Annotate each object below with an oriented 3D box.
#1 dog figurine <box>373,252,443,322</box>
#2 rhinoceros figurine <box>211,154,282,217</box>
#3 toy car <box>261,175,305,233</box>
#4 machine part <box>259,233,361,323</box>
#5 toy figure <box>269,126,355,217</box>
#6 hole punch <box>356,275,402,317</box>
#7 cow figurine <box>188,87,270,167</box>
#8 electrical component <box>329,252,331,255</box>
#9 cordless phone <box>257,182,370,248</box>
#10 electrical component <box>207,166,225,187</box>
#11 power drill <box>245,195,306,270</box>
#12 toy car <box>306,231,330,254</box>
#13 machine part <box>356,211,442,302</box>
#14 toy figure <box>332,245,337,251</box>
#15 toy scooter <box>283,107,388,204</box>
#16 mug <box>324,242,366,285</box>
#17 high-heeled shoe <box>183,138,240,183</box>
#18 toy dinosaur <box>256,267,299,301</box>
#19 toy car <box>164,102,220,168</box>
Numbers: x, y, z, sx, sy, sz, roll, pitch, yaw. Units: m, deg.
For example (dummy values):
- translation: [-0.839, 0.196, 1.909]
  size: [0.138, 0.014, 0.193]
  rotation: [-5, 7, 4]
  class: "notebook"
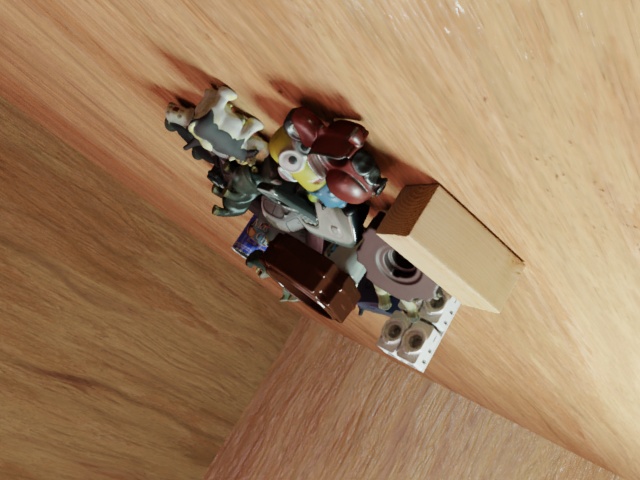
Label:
- translation: [0.159, 0.054, 1.106]
  size: [0.173, 0.121, 0.190]
  rotation: [19, 148, 37]
  class: "dog figurine"
- translation: [-0.141, -0.103, 1.052]
  size: [0.112, 0.073, 0.190]
  rotation: [15, 145, -31]
  class: "rhinoceros figurine"
- translation: [-0.066, -0.071, 1.110]
  size: [0.162, 0.103, 0.109]
  rotation: [25, 165, 24]
  class: "toy car"
- translation: [-0.021, 0.085, 1.155]
  size: [0.202, 0.087, 0.200]
  rotation: [32, 168, 26]
  class: "machine part"
- translation: [-0.007, -0.110, 0.860]
  size: [0.180, 0.082, 0.089]
  rotation: [37, 165, -35]
  class: "toy figure"
- translation: [0.140, 0.111, 1.263]
  size: [0.116, 0.142, 0.092]
  rotation: [10, 160, 26]
  class: "hole punch"
- translation: [-0.149, -0.174, 0.920]
  size: [0.068, 0.098, 0.167]
  rotation: [13, 159, 38]
  class: "cow figurine"
- translation: [0.072, 0.044, 1.311]
  size: [0.102, 0.078, 0.045]
  rotation: [49, -178, -41]
  class: "electrical component"
- translation: [-0.012, -0.060, 0.955]
  size: [0.147, 0.088, 0.184]
  rotation: [21, 178, 42]
  class: "cordless phone"
- translation: [-0.241, -0.154, 1.338]
  size: [0.075, 0.048, 0.119]
  rotation: [28, 167, 18]
  class: "electrical component"
- translation: [-0.130, -0.019, 1.352]
  size: [0.232, 0.207, 0.086]
  rotation: [23, -148, 5]
  class: "power drill"
- translation: [-0.003, -0.004, 1.231]
  size: [0.089, 0.053, 0.201]
  rotation: [28, 138, 21]
  class: "toy car"
- translation: [0.146, 0.031, 0.936]
  size: [0.180, 0.056, 0.179]
  rotation: [23, 138, 22]
  class: "machine part"
- translation: [0.027, 0.028, 1.369]
  size: [0.064, 0.058, 0.154]
  rotation: [63, -177, 21]
  class: "toy figure"
- translation: [0.037, -0.116, 0.751]
  size: [0.183, 0.075, 0.135]
  rotation: [45, 162, -31]
  class: "toy scooter"
- translation: [0.068, 0.026, 1.146]
  size: [0.110, 0.107, 0.080]
  rotation: [27, 163, 46]
  class: "mug"
- translation: [-0.155, -0.174, 1.075]
  size: [0.145, 0.086, 0.248]
  rotation: [-19, 155, 35]
  class: "high-heeled shoe"
- translation: [-0.050, 0.074, 1.496]
  size: [0.131, 0.192, 0.405]
  rotation: [-4, 175, -27]
  class: "toy dinosaur"
- translation: [-0.253, -0.214, 1.124]
  size: [0.074, 0.056, 0.201]
  rotation: [20, 166, 23]
  class: "toy car"
